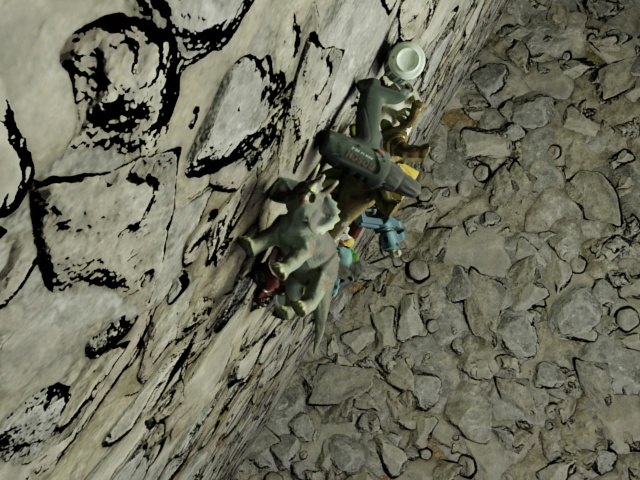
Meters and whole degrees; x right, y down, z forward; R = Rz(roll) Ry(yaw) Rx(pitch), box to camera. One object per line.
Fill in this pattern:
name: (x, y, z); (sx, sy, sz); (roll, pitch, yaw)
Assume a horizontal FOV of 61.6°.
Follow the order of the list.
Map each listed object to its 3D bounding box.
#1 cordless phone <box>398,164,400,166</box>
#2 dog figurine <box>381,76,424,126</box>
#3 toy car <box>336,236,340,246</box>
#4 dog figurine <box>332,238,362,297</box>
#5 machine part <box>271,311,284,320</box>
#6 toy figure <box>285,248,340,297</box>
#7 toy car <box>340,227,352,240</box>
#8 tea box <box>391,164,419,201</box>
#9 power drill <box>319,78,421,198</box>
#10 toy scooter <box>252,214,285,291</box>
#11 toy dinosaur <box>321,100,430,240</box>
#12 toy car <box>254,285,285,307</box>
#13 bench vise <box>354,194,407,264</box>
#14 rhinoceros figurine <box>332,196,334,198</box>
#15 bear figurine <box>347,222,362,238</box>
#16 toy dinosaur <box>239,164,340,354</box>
cordless phone: (0.128, -0.168, 1.397); (0.184, 0.147, 0.088); (-52, 159, -48)
dog figurine: (0.152, -0.301, 1.344); (0.172, 0.121, 0.190); (-46, 177, -44)
toy car: (-0.003, -0.004, 1.351); (0.161, 0.103, 0.109); (-59, 171, 2)
dog figurine: (0.055, 0.037, 1.521); (0.191, 0.108, 0.219); (-39, -160, 42)
machine part: (-0.108, 0.213, 1.646); (0.084, 0.039, 0.139); (-52, 173, 4)
toy figure: (-0.019, 0.087, 1.283); (0.180, 0.082, 0.089); (-65, -167, 9)
toy car: (0.033, 0.041, 1.706); (0.201, 0.056, 0.074); (-60, -148, -1)
tea box: (0.191, -0.195, 1.572); (0.098, 0.170, 0.068); (-51, 168, -50)
power drill: (0.122, -0.210, 1.099); (0.086, 0.232, 0.207); (-175, -79, -77)
toy scooter: (-0.055, 0.043, 1.121); (0.183, 0.135, 0.075); (-65, 168, 20)
toy dinosaur: (0.094, -0.126, 1.188); (0.471, 0.199, 0.105); (-59, 171, -8)
toy car: (-0.102, 0.111, 1.333); (0.089, 0.053, 0.202); (-59, 172, 12)
bench vise: (0.144, -0.053, 1.430); (0.240, 0.129, 0.223); (5, 78, -60)
rhinoceros figurine: (0.022, -0.039, 1.457); (0.190, 0.073, 0.112); (-59, 169, -4)
bear figurine: (0.096, -0.079, 1.611); (0.132, 0.120, 0.196); (-56, 176, -2)
toy dinosaur: (-0.020, 0.033, 1.015); (0.192, 0.131, 0.404); (-43, 141, -24)
